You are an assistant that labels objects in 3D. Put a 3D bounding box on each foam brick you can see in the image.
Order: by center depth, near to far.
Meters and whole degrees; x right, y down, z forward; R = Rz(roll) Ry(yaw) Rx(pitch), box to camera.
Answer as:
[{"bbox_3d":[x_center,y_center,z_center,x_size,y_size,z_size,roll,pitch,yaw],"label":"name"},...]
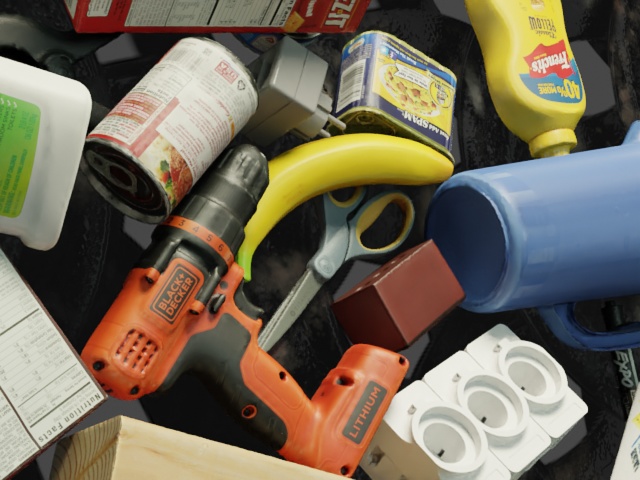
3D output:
[{"bbox_3d":[0.056,0.044,0.772,0.078,0.053,0.051,-35,95,-42],"label":"foam brick"}]

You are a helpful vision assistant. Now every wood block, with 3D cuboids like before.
[{"bbox_3d":[-0.049,0.175,0.613,0.205,0.091,0.090,22,60,-29],"label":"wood block"}]

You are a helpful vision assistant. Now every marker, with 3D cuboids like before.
[{"bbox_3d":[0.264,0.111,0.926,0.020,0.020,0.121,5,69,-36],"label":"marker"}]

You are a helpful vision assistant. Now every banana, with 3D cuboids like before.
[{"bbox_3d":[0.006,-0.038,0.760,0.197,0.037,0.069,-27,97,-25],"label":"banana"}]

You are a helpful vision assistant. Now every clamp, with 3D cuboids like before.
[{"bbox_3d":[-0.162,-0.091,0.669,0.171,0.039,0.120,-14,84,-36],"label":"clamp"}]

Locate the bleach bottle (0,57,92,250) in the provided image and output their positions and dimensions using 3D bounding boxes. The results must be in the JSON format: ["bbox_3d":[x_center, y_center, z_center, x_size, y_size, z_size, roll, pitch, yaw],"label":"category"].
[{"bbox_3d":[-0.256,-0.068,0.564,0.250,0.068,0.102,12,100,-25],"label":"bleach bottle"}]

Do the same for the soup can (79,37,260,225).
[{"bbox_3d":[-0.092,-0.069,0.656,0.068,0.069,0.102,45,60,-15],"label":"soup can"}]

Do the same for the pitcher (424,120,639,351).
[{"bbox_3d":[0.207,0.001,0.860,0.242,0.145,0.149,-8,48,-34],"label":"pitcher"}]

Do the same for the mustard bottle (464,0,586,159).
[{"bbox_3d":[0.189,-0.149,0.948,0.096,0.058,0.191,-2,74,-37],"label":"mustard bottle"}]

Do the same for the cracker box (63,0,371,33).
[{"bbox_3d":[-0.082,-0.220,0.720,0.213,0.072,0.164,-7,58,-32],"label":"cracker box"}]

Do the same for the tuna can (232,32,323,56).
[{"bbox_3d":[-0.034,-0.182,0.806,0.086,0.034,0.086,15,64,-33],"label":"tuna can"}]

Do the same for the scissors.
[{"bbox_3d":[-0.005,0.001,0.767,0.201,0.016,0.096,-32,91,-39],"label":"scissors"}]

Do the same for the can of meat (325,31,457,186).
[{"bbox_3d":[0.058,-0.104,0.831,0.102,0.058,0.084,26,56,-28],"label":"can of meat"}]

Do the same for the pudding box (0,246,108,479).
[{"bbox_3d":[-0.185,0.071,0.586,0.089,0.039,0.113,-38,99,-42],"label":"pudding box"}]

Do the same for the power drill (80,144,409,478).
[{"bbox_3d":[-0.035,0.055,0.680,0.187,0.057,0.184,38,67,-16],"label":"power drill"}]
